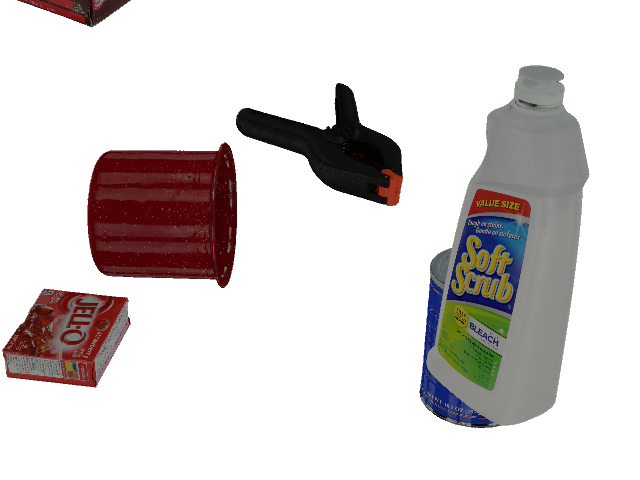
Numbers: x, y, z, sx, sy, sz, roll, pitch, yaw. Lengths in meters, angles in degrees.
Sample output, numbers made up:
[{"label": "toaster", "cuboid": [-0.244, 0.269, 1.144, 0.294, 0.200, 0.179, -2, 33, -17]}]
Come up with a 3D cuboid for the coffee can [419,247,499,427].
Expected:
[{"label": "coffee can", "cuboid": [0.149, 0.089, 1.003, 0.103, 0.140, 0.103, 1, 26, -1]}]

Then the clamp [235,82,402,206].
[{"label": "clamp", "cuboid": [0.005, -0.083, 0.924, 0.120, 0.039, 0.172, -18, 39, -18]}]

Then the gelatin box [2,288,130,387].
[{"label": "gelatin box", "cuboid": [-0.199, 0.075, 0.846, 0.073, 0.030, 0.089, 6, 32, 8]}]

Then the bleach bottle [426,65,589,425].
[{"label": "bleach bottle", "cuboid": [0.131, 0.000, 0.735, 0.068, 0.251, 0.103, -16, 34, -28]}]

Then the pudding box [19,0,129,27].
[{"label": "pudding box", "cuboid": [-0.183, -0.210, 0.811, 0.090, 0.039, 0.113, 22, 36, 10]}]

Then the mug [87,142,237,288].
[{"label": "mug", "cuboid": [-0.099, -0.017, 0.698, 0.081, 0.093, 0.117, 1, 0, 4]}]
